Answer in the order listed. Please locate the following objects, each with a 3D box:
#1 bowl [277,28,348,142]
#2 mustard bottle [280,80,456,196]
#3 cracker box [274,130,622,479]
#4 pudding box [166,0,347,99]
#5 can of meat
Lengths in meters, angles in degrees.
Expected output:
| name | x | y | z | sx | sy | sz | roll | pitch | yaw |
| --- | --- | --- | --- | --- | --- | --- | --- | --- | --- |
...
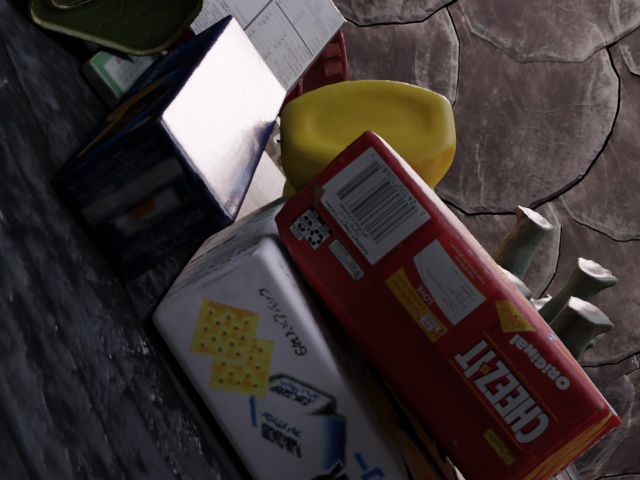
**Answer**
| name | x | y | z | sx | sy | sz | roll | pitch | yaw |
| --- | --- | --- | --- | --- | --- | --- | --- | --- | --- |
| bowl | -0.019 | -0.131 | 0.958 | 0.162 | 0.055 | 0.162 | 1 | 90 | -74 |
| mustard bottle | 0.024 | -0.028 | 0.661 | 0.192 | 0.096 | 0.058 | 93 | -8 | -69 |
| cracker box | 0.075 | 0.049 | 0.558 | 0.164 | 0.072 | 0.213 | 51 | 6 | 19 |
| pudding box | -0.044 | -0.138 | 0.682 | 0.090 | 0.039 | 0.113 | 52 | 56 | -24 |
| can of meat | -0.126 | -0.159 | 0.593 | 0.101 | 0.058 | 0.084 | 8 | 48 | -53 |
